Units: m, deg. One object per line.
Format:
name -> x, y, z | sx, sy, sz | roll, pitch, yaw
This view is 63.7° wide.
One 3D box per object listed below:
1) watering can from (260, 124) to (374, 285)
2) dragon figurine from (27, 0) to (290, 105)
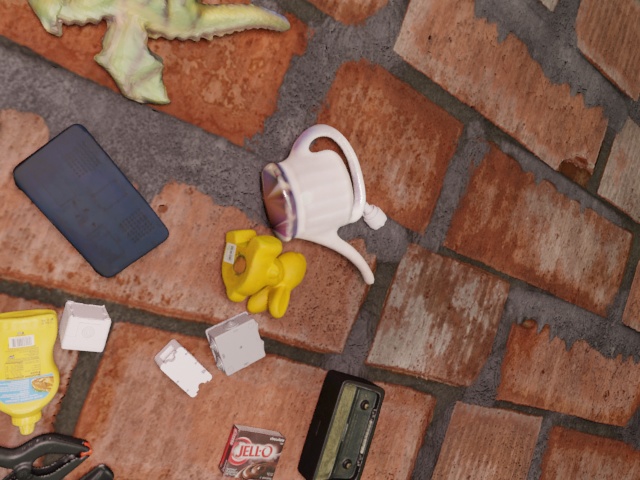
watering can -> 0.003, -0.051, 1.019 | 0.226, 0.104, 0.345 | -16, 99, -29
dragon figurine -> -0.261, -0.344, 0.859 | 0.408, 0.124, 0.240 | 17, 104, -29
